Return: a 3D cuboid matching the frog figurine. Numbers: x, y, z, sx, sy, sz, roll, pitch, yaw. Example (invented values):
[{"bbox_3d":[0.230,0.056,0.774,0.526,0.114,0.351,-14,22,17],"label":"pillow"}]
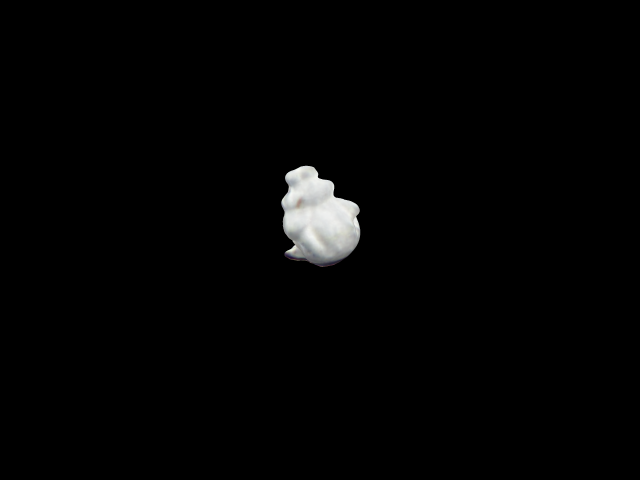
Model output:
[{"bbox_3d":[0.003,-0.043,0.850,0.138,0.156,0.125,-11,30,-20],"label":"frog figurine"}]
